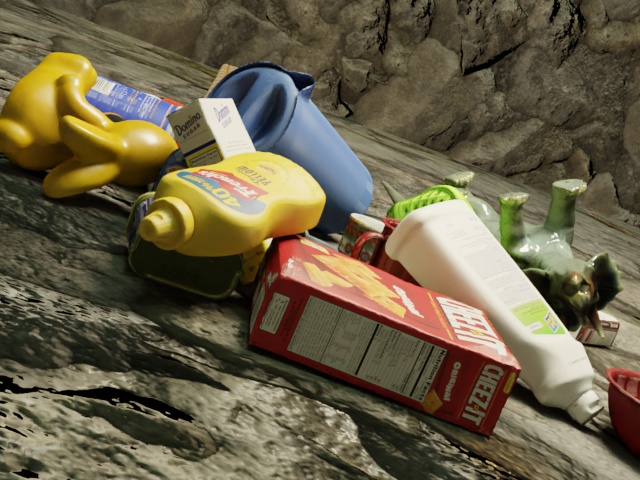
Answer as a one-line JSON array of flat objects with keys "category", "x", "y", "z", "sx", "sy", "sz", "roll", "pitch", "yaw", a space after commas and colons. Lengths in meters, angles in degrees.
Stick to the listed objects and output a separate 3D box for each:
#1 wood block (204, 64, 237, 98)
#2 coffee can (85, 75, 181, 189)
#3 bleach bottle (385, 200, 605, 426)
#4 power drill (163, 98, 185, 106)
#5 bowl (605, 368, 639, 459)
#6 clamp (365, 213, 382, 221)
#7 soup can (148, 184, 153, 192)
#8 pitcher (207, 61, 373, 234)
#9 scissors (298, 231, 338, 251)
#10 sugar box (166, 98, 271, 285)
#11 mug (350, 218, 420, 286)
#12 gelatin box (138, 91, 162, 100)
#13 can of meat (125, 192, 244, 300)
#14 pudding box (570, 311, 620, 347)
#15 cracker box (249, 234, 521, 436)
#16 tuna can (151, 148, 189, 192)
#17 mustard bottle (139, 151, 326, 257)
[{"category": "wood block", "x": -0.073, "y": -0.154, "z": 1.526, "sx": 0.090, "sy": 0.091, "sz": 0.205, "roll": 24, "pitch": -8, "yaw": 38}, {"category": "coffee can", "x": -0.237, "y": -0.128, "z": 1.215, "sx": 0.140, "sy": 0.103, "sz": 0.103, "roll": 21, "pitch": 11, "yaw": -5}, {"category": "bleach bottle", "x": 0.176, "y": 0.074, "z": 1.030, "sx": 0.102, "sy": 0.068, "sz": 0.251, "roll": -15, "pitch": 58, "yaw": -43}, {"category": "power drill", "x": -0.141, "y": -0.120, "z": 1.395, "sx": 0.185, "sy": 0.057, "sz": 0.187, "roll": 28, "pitch": 0, "yaw": 33}, {"category": "bowl", "x": 0.330, "y": 0.179, "z": 0.987, "sx": 0.162, "sy": 0.055, "sz": 0.162, "roll": 21, "pitch": 11, "yaw": -5}, {"category": "clamp", "x": 0.055, "y": -0.027, "z": 1.477, "sx": 0.120, "sy": 0.039, "sz": 0.171, "roll": 23, "pitch": 14, "yaw": 26}, {"category": "soup can", "x": -0.128, "y": -0.053, "z": 1.166, "sx": 0.102, "sy": 0.068, "sz": 0.069, "roll": 17, "pitch": 12, "yaw": -28}, {"category": "pitcher", "x": -0.040, "y": -0.095, "z": 1.296, "sx": 0.149, "sy": 0.145, "sz": 0.242, "roll": 9, "pitch": -18, "yaw": 33}, {"category": "scissors", "x": -0.008, "y": 0.001, "z": 1.175, "sx": 0.096, "sy": 0.016, "sz": 0.202, "roll": 27, "pitch": -3, "yaw": -15}, {"category": "sugar box", "x": -0.081, "y": -0.050, "z": 1.032, "sx": 0.176, "sy": 0.048, "sz": 0.093, "roll": 63, "pitch": 17, "yaw": 1}, {"category": "mug", "x": 0.085, "y": 0.028, "z": 1.159, "sx": 0.117, "sy": 0.081, "sz": 0.093, "roll": 16, "pitch": 13, "yaw": -29}, {"category": "gelatin box", "x": -0.238, "y": -0.139, "z": 1.300, "sx": 0.073, "sy": 0.089, "sz": 0.030, "roll": 10, "pitch": 14, "yaw": -44}, {"category": "can of meat", "x": -0.119, "y": 0.006, "z": 0.938, "sx": 0.102, "sy": 0.057, "sz": 0.084, "roll": 19, "pitch": 14, "yaw": -15}, {"category": "pudding box", "x": 0.324, "y": 0.098, "z": 1.404, "sx": 0.089, "sy": 0.039, "sz": 0.114, "roll": 9, "pitch": 15, "yaw": -44}, {"category": "cracker box", "x": 0.049, "y": 0.072, "z": 0.912, "sx": 0.213, "sy": 0.072, "sz": 0.164, "roll": 22, "pitch": 12, "yaw": -7}, {"category": "tuna can", "x": -0.141, "y": -0.048, "z": 1.073, "sx": 0.034, "sy": 0.086, "sz": 0.086, "roll": 22, "pitch": 11, "yaw": 7}, {"category": "mustard bottle", "x": -0.082, "y": -0.027, "z": 0.886, "sx": 0.096, "sy": 0.058, "sz": 0.191, "roll": 32, "pitch": 27, "yaw": 22}]
